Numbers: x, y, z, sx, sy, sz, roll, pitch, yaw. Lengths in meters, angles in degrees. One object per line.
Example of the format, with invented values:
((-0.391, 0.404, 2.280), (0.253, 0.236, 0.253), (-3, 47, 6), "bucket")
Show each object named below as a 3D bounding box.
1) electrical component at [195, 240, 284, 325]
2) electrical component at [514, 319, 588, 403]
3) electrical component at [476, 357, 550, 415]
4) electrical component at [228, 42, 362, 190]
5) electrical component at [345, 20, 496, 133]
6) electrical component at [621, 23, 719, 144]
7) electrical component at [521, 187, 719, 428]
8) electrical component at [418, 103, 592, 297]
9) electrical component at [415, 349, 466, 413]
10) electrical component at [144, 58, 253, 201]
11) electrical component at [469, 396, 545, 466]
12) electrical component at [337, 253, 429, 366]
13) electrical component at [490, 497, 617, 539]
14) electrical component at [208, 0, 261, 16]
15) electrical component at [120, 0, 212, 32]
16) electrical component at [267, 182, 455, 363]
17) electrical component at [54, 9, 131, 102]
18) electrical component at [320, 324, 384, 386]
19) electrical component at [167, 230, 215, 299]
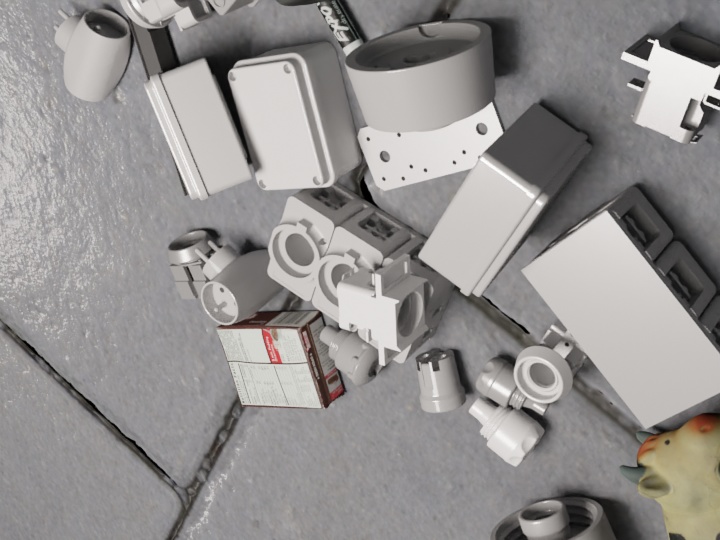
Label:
((-0.119, 0.003, 1.001), (0.079, 0.077, 0.043), (43, 131, 10), "electrical component")
((0.153, 0.075, 0.857), (0.048, 0.055, 0.066), (37, 130, 14), "electrical component")
((0.130, 0.101, 0.902), (0.061, 0.035, 0.035), (32, 128, 16), "electrical component")
((-0.054, -0.126, 0.897), (0.078, 0.057, 0.113), (0, 114, 36), "electrical component")
((0.048, -0.136, 0.788), (0.108, 0.108, 0.060), (5, 122, 34), "electrical component")
((0.215, -0.122, 0.716), (0.081, 0.042, 0.063), (28, 131, 22), "electrical component")
((0.206, 0.026, 0.788), (0.150, 0.062, 0.089), (52, 132, 1), "electrical component")
((0.106, -0.051, 0.785), (0.056, 0.109, 0.108), (37, 130, 8), "electrical component")
((0.069, 0.096, 0.941), (0.040, 0.040, 0.046), (-2, 106, 37), "electrical component")
((-0.137, -0.123, 0.922), (0.056, 0.108, 0.108), (-22, 103, -3), "electrical component")
((0.122, 0.134, 0.920), (0.062, 0.043, 0.043), (38, 130, 15), "electrical component")
((0.017, 0.029, 0.855), (0.064, 0.042, 0.081), (15, 121, 31), "electrical component")
((0.161, 0.229, 0.903), (0.108, 0.108, 0.060), (-12, 100, 39), "electrical component")
((-0.103, -0.266, 0.865), (0.099, 0.048, 0.100), (51, 133, -2), "electrical component")
((-0.168, -0.240, 0.918), (0.057, 0.058, 0.078), (-15, 105, 37), "electrical component")
((0.000, 0.000, 0.923), (0.150, 0.062, 0.089), (33, 129, 17), "electrical component")
((-0.259, -0.212, 1.008), (0.079, 0.043, 0.077), (43, 132, 12), "electrical component")
((-0.009, 0.072, 0.982), (0.062, 0.048, 0.048), (32, 129, 26), "electrical component")
((-0.158, -0.005, 1.046), (0.066, 0.048, 0.055), (-1, 121, 36), "electrical component")
